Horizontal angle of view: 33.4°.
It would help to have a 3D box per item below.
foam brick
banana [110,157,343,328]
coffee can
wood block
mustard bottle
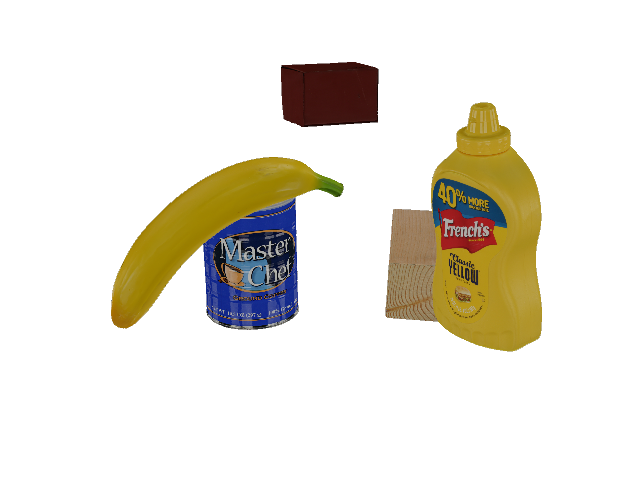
[{"bbox_3d":[0.009,-0.135,0.985,0.078,0.051,0.053,-6,18,-23],"label":"foam brick"},{"bbox_3d":[-0.081,-0.007,0.763,0.198,0.069,0.037,-31,25,7],"label":"banana"},{"bbox_3d":[-0.075,0.011,1.149,0.103,0.140,0.103,-1,22,0],"label":"coffee can"},{"bbox_3d":[0.148,0.033,1.597,0.091,0.090,0.206,4,24,4],"label":"wood block"},{"bbox_3d":[0.129,-0.014,0.838,0.058,0.192,0.096,-20,28,-32],"label":"mustard bottle"}]
